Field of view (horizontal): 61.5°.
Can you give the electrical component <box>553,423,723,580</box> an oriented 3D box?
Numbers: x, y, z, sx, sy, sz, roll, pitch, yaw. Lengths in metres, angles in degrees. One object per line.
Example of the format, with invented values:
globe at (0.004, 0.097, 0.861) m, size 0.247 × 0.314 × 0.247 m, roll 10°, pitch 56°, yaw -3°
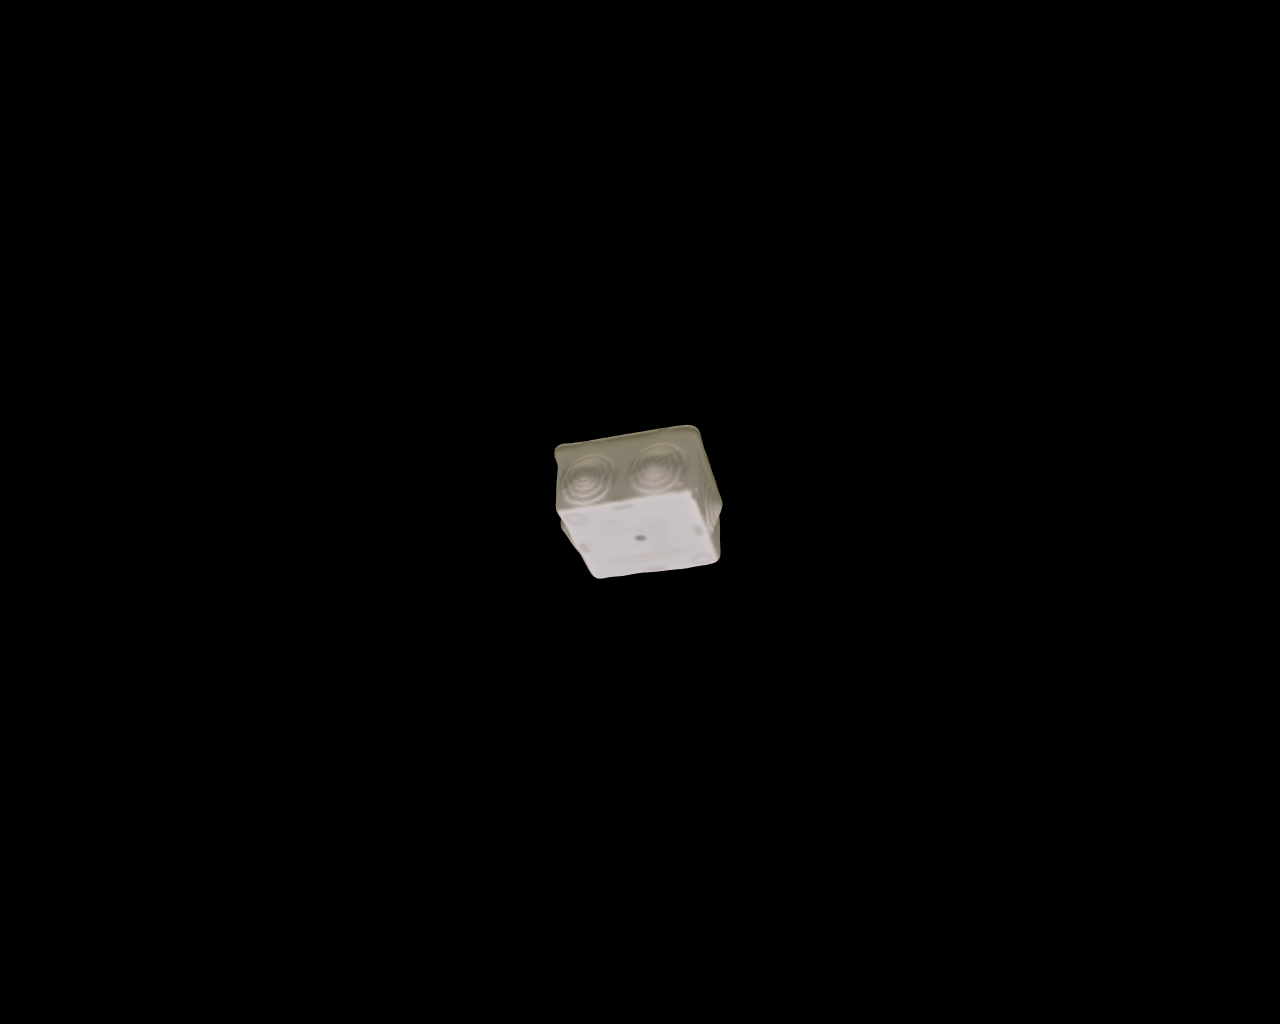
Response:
electrical component at (0.001, -0.003, 0.650) m, size 0.100 × 0.048 × 0.099 m, roll -8°, pitch -35°, yaw 11°
